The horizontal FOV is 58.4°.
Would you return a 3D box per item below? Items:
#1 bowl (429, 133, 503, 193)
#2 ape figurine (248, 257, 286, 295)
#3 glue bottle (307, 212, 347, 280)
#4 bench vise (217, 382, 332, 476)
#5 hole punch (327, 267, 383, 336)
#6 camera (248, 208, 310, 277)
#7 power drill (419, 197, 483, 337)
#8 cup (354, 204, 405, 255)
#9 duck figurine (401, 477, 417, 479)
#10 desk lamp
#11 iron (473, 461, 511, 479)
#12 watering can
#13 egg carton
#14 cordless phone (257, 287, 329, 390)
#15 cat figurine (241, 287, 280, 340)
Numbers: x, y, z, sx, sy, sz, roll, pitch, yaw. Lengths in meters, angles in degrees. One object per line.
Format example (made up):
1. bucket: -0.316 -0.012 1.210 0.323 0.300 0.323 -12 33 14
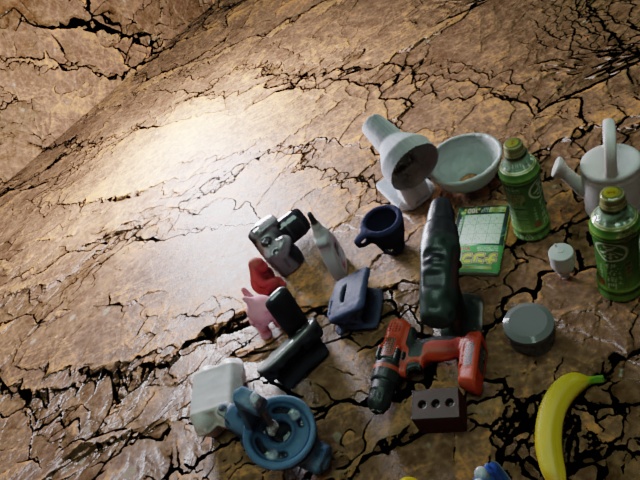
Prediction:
1. bowl: 0.321 -0.156 1.256 0.167 0.075 0.167 -17 42 16
2. ape figurine: -0.128 0.075 1.275 0.076 0.092 0.077 -21 41 11
3. glue bottle: 0.011 0.004 1.201 0.037 0.174 0.078 -20 41 12
4. bench vise: -0.105 0.301 0.926 0.206 0.220 0.121 -7 45 25
5. hole punch: 0.061 0.118 1.117 0.100 0.091 0.108 -9 44 23
6. camera: -0.086 -0.012 1.333 0.137 0.101 0.142 -38 40 -9
7. power drill: 0.219 0.071 0.978 0.075 0.209 0.229 -8 45 25
8. cup: 0.131 -0.004 1.198 0.118 0.095 0.091 -38 40 -9
9. duck figurine: 0.126 0.381 0.809 0.077 0.086 0.104 -19 41 13
10. desk lamp: 0.172 -0.164 1.246 0.118 0.214 0.202 -34 40 -4
11. iron: 0.210 0.379 0.717 0.118 0.142 0.258 -10 44 22
12. watering can: 0.508 -0.125 1.017 0.172 0.195 0.101 -19 41 14
13. egg carton: -0.192 0.300 1.098 0.107 0.070 0.150 -21 41 11
14. cordless phone: -0.077 0.177 1.066 0.148 0.186 0.093 -45 42 -17
15. cat figurine: -0.127 0.141 1.185 0.067 0.118 0.127 -38 40 -9
